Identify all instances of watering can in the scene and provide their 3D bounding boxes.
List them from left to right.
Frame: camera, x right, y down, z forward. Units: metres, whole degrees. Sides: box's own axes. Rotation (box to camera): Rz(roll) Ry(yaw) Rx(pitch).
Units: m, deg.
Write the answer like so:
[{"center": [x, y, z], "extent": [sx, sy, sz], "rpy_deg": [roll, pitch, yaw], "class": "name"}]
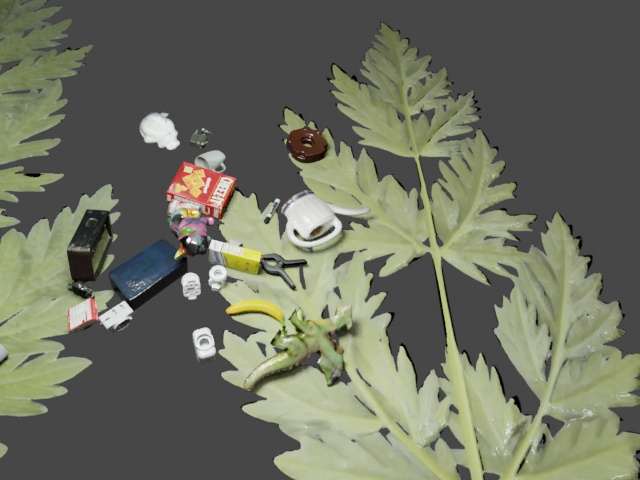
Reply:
[{"center": [0.006, -0.097, 1.932], "extent": [0.352, 0.101, 0.227], "rpy_deg": [-29, 65, -29], "class": "watering can"}]

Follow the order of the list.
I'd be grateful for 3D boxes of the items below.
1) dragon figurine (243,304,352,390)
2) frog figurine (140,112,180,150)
[{"center": [-0.031, 0.351, 1.601], "extent": [0.243, 0.120, 0.417], "rpy_deg": [35, 62, 3], "class": "dragon figurine"}, {"center": [-0.630, -0.417, 2.021], "extent": [0.137, 0.121, 0.162], "rpy_deg": [-30, 71, 6], "class": "frog figurine"}]
